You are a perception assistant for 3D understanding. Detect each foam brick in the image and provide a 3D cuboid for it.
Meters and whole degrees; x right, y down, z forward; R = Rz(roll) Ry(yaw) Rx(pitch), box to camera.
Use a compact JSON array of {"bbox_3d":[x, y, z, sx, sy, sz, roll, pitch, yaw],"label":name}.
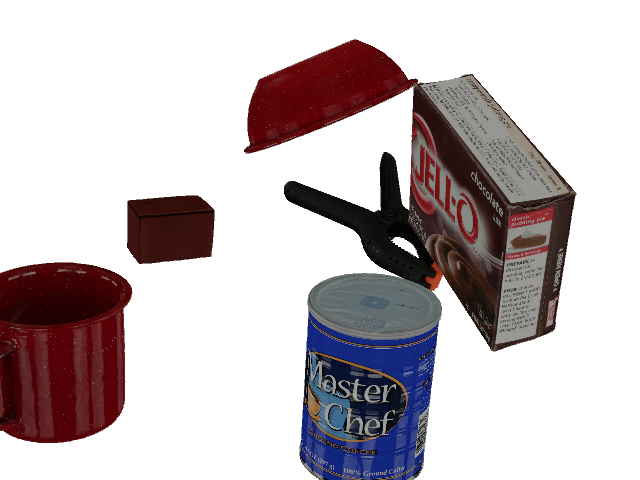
[{"bbox_3d":[-0.152,-0.012,1.077,0.078,0.051,0.053,-6,21,-22],"label":"foam brick"}]

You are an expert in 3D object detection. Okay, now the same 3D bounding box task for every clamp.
[{"bbox_3d":[0.065,-0.020,1.250,0.164,0.036,0.210,-14,51,-28],"label":"clamp"}]

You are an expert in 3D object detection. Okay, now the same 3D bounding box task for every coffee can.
[{"bbox_3d":[0.037,0.110,0.840,0.103,0.140,0.103,3,23,-1],"label":"coffee can"}]

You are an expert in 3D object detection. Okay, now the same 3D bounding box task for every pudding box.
[{"bbox_3d":[0.080,-0.016,0.531,0.039,0.090,0.113,-15,41,-14],"label":"pudding box"}]

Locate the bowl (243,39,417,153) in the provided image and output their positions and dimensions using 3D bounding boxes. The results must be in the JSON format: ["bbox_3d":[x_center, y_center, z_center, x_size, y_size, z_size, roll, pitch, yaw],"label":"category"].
[{"bbox_3d":[-0.001,-0.130,0.916,0.162,0.055,0.162,-22,9,3],"label":"bowl"}]

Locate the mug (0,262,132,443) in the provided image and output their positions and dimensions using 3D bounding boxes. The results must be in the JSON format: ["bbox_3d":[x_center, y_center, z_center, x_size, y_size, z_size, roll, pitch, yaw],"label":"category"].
[{"bbox_3d":[-0.165,0.072,0.635,0.093,0.081,0.117,12,24,21],"label":"mug"}]
